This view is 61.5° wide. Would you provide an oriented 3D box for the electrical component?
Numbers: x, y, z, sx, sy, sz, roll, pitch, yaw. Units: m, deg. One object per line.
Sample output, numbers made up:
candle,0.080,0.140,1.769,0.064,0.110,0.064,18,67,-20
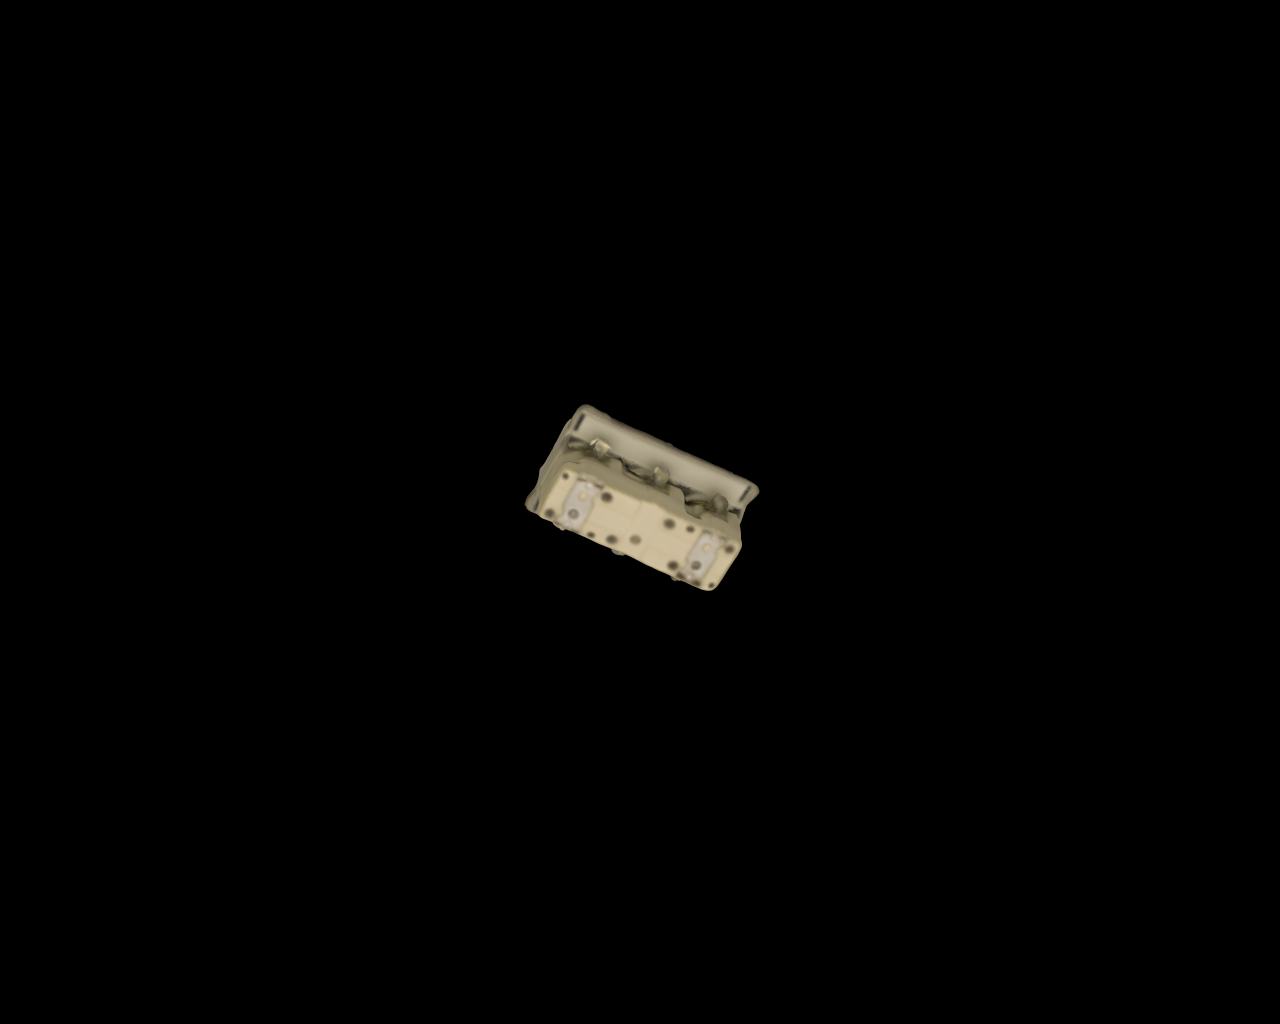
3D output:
electrical component,0.001,-0.003,0.650,0.121,0.078,0.063,25,27,-14
